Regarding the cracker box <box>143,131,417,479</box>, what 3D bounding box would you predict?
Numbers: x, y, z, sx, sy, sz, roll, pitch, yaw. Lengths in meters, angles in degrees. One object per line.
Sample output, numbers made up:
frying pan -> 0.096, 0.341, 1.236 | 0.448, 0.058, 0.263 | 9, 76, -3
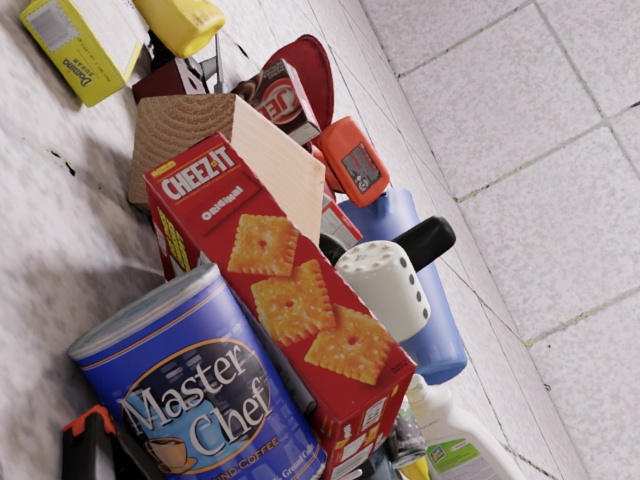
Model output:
cracker box -> -0.031, 0.052, 0.744 | 0.214, 0.072, 0.164 | 51, -19, 20

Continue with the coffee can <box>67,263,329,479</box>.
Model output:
coffee can -> -0.073, 0.099, 0.650 | 0.140, 0.103, 0.102 | 60, 13, -7

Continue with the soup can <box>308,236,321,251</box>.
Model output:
soup can -> -0.042, 0.047, 0.884 | 0.068, 0.102, 0.068 | 56, 15, -23

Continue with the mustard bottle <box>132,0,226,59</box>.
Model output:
mustard bottle -> -0.181, -0.262, 1.037 | 0.191, 0.058, 0.096 | 44, 22, -3

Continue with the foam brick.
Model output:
foam brick -> -0.133, -0.117, 0.994 | 0.053, 0.051, 0.078 | 40, 25, -59

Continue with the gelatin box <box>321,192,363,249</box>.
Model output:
gelatin box -> -0.008, 0.002, 1.146 | 0.030, 0.089, 0.073 | 44, -3, 46

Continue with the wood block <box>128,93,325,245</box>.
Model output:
wood block -> -0.075, -0.051, 0.934 | 0.206, 0.090, 0.091 | 31, 61, -66

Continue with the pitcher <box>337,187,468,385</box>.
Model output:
pitcher -> 0.091, 0.069, 1.340 | 0.149, 0.145, 0.243 | 14, 52, -56

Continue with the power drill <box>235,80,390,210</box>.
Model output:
power drill -> -0.012, -0.109, 1.250 | 0.184, 0.057, 0.188 | 54, -18, -26

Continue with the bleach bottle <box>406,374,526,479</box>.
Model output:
bleach bottle -> 0.172, 0.254, 1.278 | 0.250, 0.102, 0.068 | 57, 8, -26

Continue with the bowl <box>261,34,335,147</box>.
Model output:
bowl -> -0.040, -0.187, 1.387 | 0.162, 0.055, 0.162 | 176, -90, -65

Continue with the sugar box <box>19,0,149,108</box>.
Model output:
sugar box -> -0.196, -0.186, 0.911 | 0.093, 0.048, 0.176 | 56, 10, -23

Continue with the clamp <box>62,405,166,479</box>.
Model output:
clamp -> -0.089, 0.173, 0.578 | 0.171, 0.039, 0.120 | 67, 12, 24

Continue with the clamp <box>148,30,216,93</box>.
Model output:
clamp -> -0.149, -0.183, 1.101 | 0.164, 0.036, 0.210 | 51, 19, -38

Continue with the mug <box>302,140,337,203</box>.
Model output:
mug -> -0.037, -0.047, 1.168 | 0.081, 0.093, 0.117 | 57, 43, -39

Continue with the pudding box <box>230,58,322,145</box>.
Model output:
pudding box -> -0.064, -0.127, 1.141 | 0.039, 0.114, 0.090 | 34, 29, -55

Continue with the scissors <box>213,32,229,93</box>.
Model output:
scissors -> -0.095, -0.135, 1.114 | 0.201, 0.016, 0.096 | -93, 163, -50

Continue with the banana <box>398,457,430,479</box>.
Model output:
banana -> 0.075, 0.191, 1.200 | 0.069, 0.037, 0.198 | 78, -9, -68
